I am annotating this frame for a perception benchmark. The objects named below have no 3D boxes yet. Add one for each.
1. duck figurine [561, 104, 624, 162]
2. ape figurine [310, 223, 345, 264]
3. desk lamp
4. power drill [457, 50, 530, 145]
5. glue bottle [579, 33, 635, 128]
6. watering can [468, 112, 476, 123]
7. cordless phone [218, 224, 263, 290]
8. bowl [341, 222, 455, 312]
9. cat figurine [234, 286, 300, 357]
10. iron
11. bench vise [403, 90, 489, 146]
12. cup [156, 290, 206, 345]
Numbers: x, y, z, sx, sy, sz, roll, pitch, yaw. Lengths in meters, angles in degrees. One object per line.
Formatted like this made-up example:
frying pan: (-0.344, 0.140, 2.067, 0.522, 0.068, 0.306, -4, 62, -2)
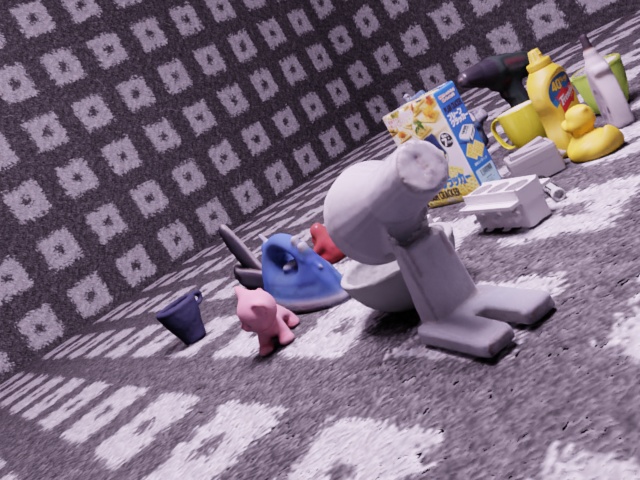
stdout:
duck figurine: (0.435, -0.180, 0.931, 0.077, 0.086, 0.104, -32, 11, -10)
ape figurine: (0.011, 0.004, 1.218, 0.078, 0.092, 0.076, -34, 11, -20)
desk lamp: (0.111, 0.000, 0.618, 0.118, 0.214, 0.202, -34, 11, -20)
power drill: (0.430, -0.327, 1.301, 0.230, 0.208, 0.075, -36, 12, -27)
glue bottle: (0.494, -0.280, 1.002, 0.037, 0.173, 0.078, -27, 11, 16)
watering can: (0.284, -0.243, 1.351, 0.172, 0.194, 0.101, -28, 11, 13)
cordless phone: (-0.167, 0.037, 1.298, 0.094, 0.185, 0.147, -32, 11, -9)
bowl: (0.116, 0.048, 0.767, 0.167, 0.075, 0.167, -29, 10, 6)
cat figurine: (-0.092, 0.114, 0.908, 0.067, 0.118, 0.128, -29, 11, 8)
iron: (-0.039, 0.044, 1.031, 0.119, 0.141, 0.257, -35, 11, -22)
bench vise: (0.320, -0.303, 1.467, 0.207, 0.220, 0.121, -26, 11, 22)
cup: (-0.282, 0.170, 1.237, 0.091, 0.095, 0.118, -21, 14, 41)
